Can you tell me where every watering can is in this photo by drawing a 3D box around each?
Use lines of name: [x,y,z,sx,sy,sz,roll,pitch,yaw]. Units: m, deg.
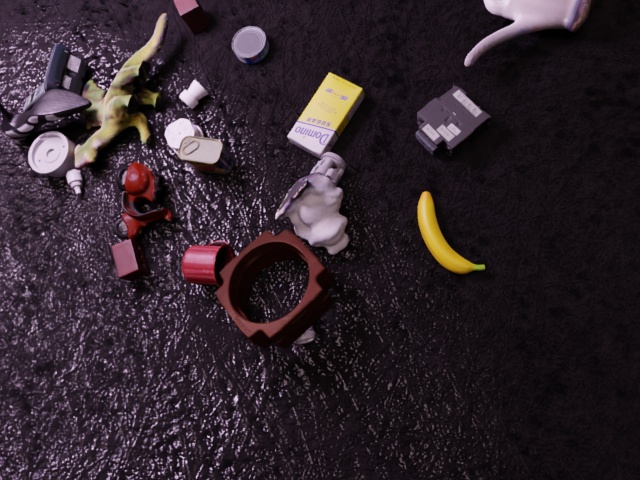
watering can: [0.446,-0.488,1.076,0.225,0.350,0.103,19,-11,16]

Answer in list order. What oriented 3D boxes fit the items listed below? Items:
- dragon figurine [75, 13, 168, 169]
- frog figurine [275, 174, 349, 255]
dragon figurine: [-0.504,-0.360,1.257,0.243,0.415,0.121,5,-14,22]
frog figurine: [0.003,-0.054,1.071,0.158,0.136,0.125,36,15,-16]
